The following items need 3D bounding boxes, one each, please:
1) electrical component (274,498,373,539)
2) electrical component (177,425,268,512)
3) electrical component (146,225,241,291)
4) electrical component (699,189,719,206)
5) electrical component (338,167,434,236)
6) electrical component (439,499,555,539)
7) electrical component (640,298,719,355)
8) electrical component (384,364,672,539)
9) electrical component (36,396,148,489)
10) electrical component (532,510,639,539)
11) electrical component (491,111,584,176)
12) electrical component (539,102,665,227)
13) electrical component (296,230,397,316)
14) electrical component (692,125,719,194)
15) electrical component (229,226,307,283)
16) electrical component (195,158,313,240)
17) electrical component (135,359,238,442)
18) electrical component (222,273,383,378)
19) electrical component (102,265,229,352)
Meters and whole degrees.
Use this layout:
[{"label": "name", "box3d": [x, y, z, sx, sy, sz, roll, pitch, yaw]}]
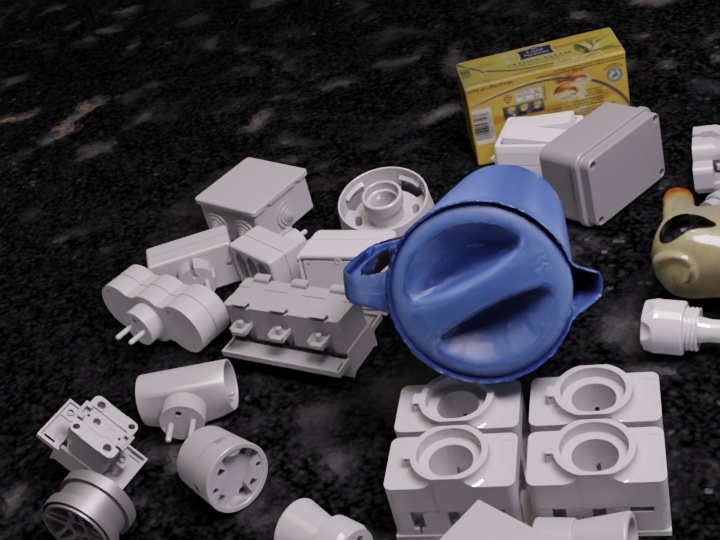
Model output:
[{"label": "electrical component", "box3d": [-0.025, 0.187, 0.739, 0.055, 0.045, 0.045, 16, 45, 37]}, {"label": "electrical component", "box3d": [-0.106, 0.149, 0.818, 0.055, 0.055, 0.047, -36, 35, -28]}, {"label": "electrical component", "box3d": [-0.161, 0.004, 1.052, 0.083, 0.047, 0.075, -18, 34, -4]}, {"label": "electrical component", "box3d": [0.317, -0.049, 0.946, 0.078, 0.040, 0.040, -26, 35, -15]}, {"label": "electrical component", "box3d": [0.027, -0.054, 1.066, 0.099, 0.064, 0.099, -8, 47, 9]}, {"label": "electrical component", "box3d": [0.105, 0.214, 0.633, 0.150, 0.061, 0.089, 21, 48, 41]}, {"label": "electrical component", "box3d": [0.251, 0.045, 0.835, 0.062, 0.043, 0.043, 4, 39, 25]}, {"label": "electrical component", "box3d": [0.118, 0.127, 0.755, 0.186, 0.060, 0.105, -5, 35, 15]}, {"label": "electrical component", "box3d": [-0.210, 0.136, 0.856, 0.081, 0.063, 0.042, 38, 49, -1]}, {"label": "electrical component", "box3d": [0.143, 0.177, 0.692, 0.065, 0.044, 0.044, -5, 35, 23]}, {"label": "electrical component", "box3d": [0.177, -0.121, 1.087, 0.096, 0.061, 0.061, 2, 38, 24]}, {"label": "electrical component", "box3d": [0.232, -0.101, 1.022, 0.113, 0.078, 0.057, -35, 36, -27]}, {"label": "electrical component", "box3d": [0.000, 0.000, 0.979, 0.096, 0.061, 0.061, 1, 30, 22]}, {"label": "electrical component", "box3d": [0.342, -0.105, 1.002, 0.057, 0.058, 0.078, -4, 35, 22]}, {"label": "electrical component", "box3d": [-0.074, -0.017, 1.048, 0.077, 0.047, 0.066, -36, 39, -28]}, {"label": "electrical component", "box3d": [-0.110, -0.071, 1.139, 0.100, 0.048, 0.100, 15, 44, 37]}, {"label": "electrical component", "box3d": [-0.145, 0.113, 0.892, 0.077, 0.044, 0.079, -11, 34, 6]}, {"label": "electrical component", "box3d": [-0.054, 0.046, 0.935, 0.121, 0.063, 0.078, 7, 40, 30]}, {"label": "electrical component", "box3d": [-0.194, 0.045, 1.003, 0.138, 0.052, 0.074, 15, 44, 37]}]
